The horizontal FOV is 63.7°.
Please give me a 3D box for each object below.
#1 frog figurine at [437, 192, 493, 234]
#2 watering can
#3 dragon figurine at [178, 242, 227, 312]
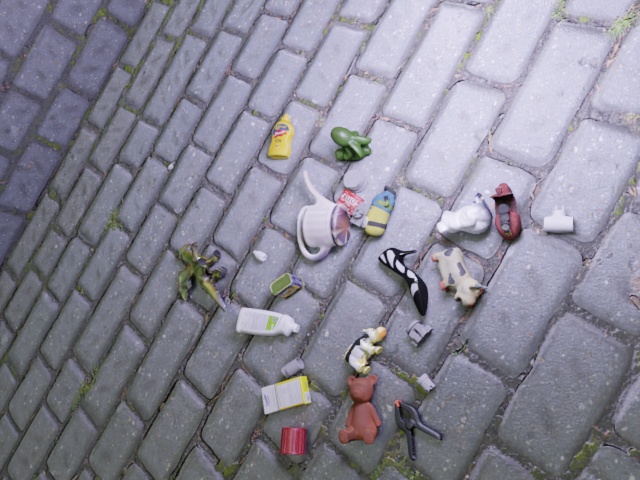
[{"bbox_3d":[0.450,-0.057,1.603,0.160,0.137,0.123,-35,88,-4],"label":"frog figurine"},{"bbox_3d":[0.006,-0.095,1.892,0.224,0.104,0.349,-3,83,36],"label":"watering can"},{"bbox_3d":[-0.509,0.166,2.151,0.239,0.122,0.418,-43,54,33],"label":"dragon figurine"}]
